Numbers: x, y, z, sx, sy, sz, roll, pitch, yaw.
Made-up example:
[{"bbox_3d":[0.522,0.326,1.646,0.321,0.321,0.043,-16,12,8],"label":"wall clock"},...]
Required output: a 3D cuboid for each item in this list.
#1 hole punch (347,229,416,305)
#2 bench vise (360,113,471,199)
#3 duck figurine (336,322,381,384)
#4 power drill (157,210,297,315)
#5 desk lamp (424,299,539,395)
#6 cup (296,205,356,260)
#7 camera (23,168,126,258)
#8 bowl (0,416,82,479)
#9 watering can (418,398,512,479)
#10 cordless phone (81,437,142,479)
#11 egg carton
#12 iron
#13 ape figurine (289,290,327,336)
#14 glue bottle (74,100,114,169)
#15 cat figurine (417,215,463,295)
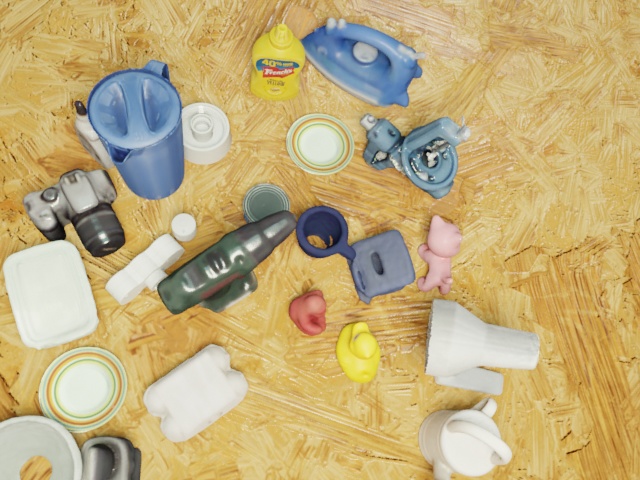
[{"bbox_3d":[0.106,0.047,1.016,0.101,0.091,0.108,-14,76,-13],"label":"hole punch"},{"bbox_3d":[0.168,-0.164,1.025,0.207,0.219,0.121,16,71,-4],"label":"bench vise"},{"bbox_3d":[0.071,0.188,0.969,0.077,0.086,0.104,-5,74,-11],"label":"duck figurine"},{"bbox_3d":[-0.144,0.045,0.912,0.230,0.208,0.075,-33,80,-17],"label":"power drill"},{"bbox_3d":[0.246,0.178,0.934,0.203,0.213,0.118,12,71,-6],"label":"desk lamp"},{"bbox_3d":[0.009,0.004,1.011,0.117,0.095,0.092,37,71,3],"label":"cup"},{"bbox_3d":[-0.397,-0.037,0.952,0.143,0.100,0.137,-28,79,-16],"label":"camera"},{"bbox_3d":[-0.429,0.345,0.840,0.167,0.074,0.167,3,72,-9],"label":"bowl"},{"bbox_3d":[0.229,0.324,0.895,0.101,0.194,0.173,18,71,-3],"label":"watering can"},{"bbox_3d":[-0.309,0.353,0.800,0.094,0.185,0.147,-3,73,-10],"label":"cordless phone"},{"bbox_3d":[-0.196,0.245,0.914,0.150,0.069,0.107,-35,81,-18],"label":"egg carton"},{"bbox_3d":[0.081,-0.368,1.116,0.258,0.141,0.119,25,70,-1],"label":"iron"},{"bbox_3d":[-0.013,0.118,0.973,0.076,0.092,0.078,25,70,-1],"label":"ape figurine"},{"bbox_3d":[-0.384,-0.184,0.962,0.078,0.173,0.037,45,71,6],"label":"glue bottle"},{"bbox_3d":[0.221,0.025,1.029,0.067,0.117,0.128,3,72,-8],"label":"cat figurine"}]
